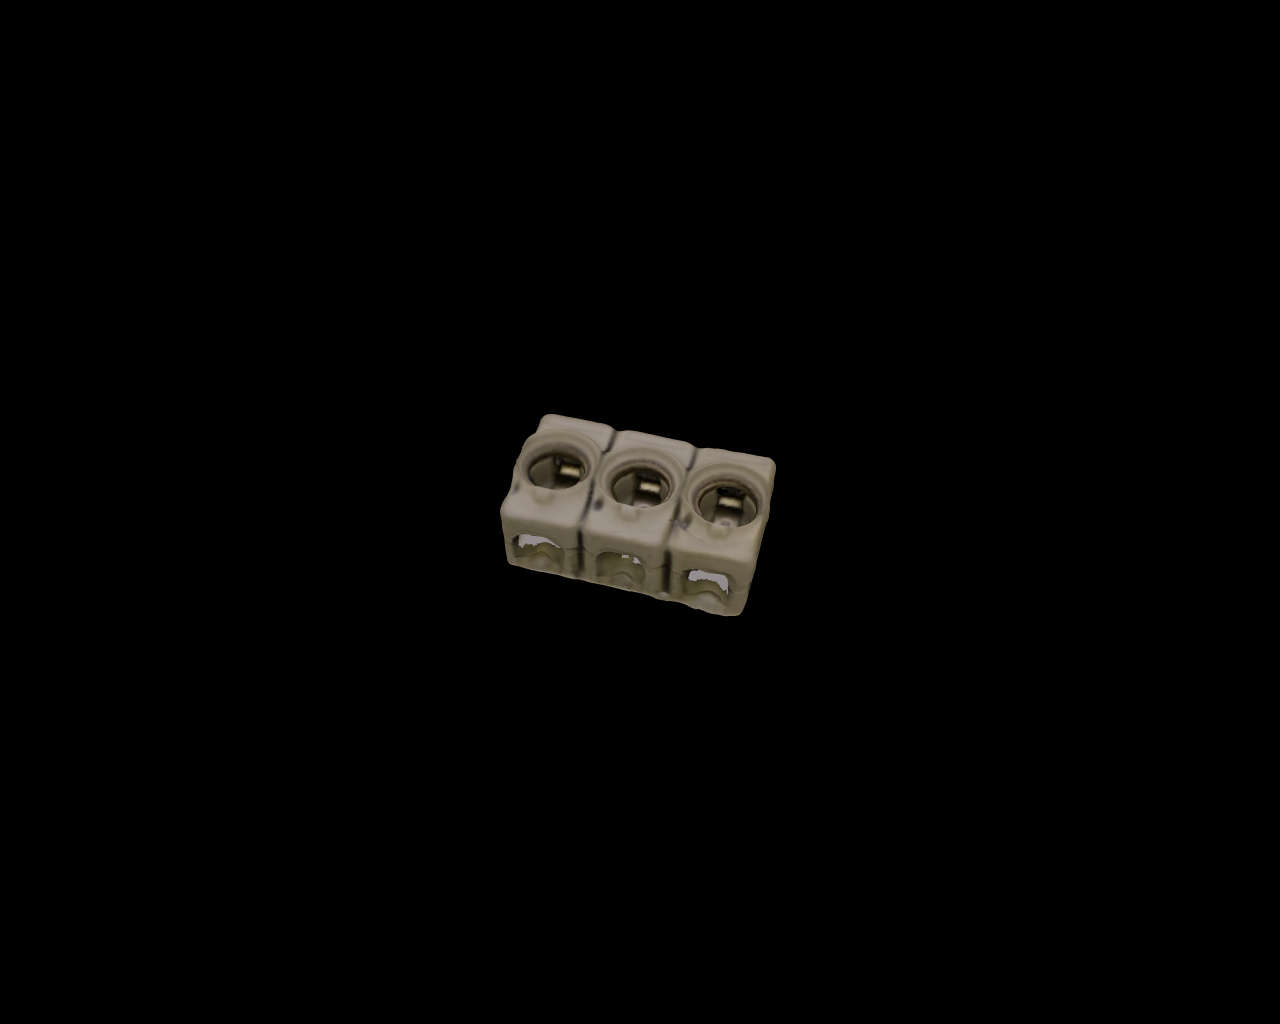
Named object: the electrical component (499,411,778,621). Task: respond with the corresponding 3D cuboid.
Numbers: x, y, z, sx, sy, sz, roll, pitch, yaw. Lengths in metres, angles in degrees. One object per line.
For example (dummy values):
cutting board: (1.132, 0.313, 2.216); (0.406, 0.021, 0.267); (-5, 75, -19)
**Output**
electrical component: (0.001, -0.003, 0.650); (0.150, 0.090, 0.061); (12, -39, 10)
